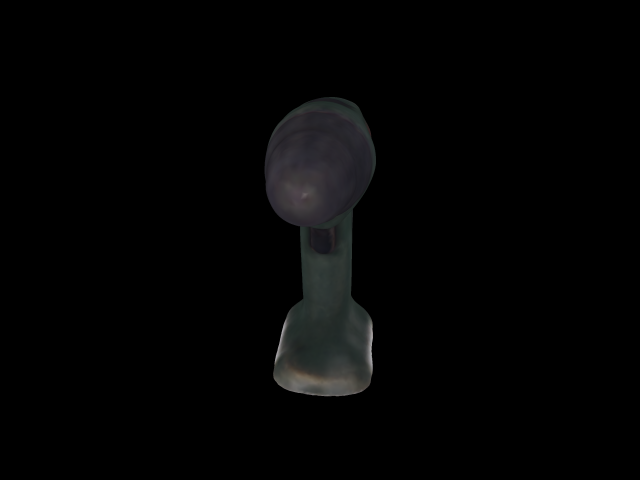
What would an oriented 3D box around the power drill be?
[{"bbox_3d":[0.004,0.001,0.400,0.075,0.208,0.229,2,31,4],"label":"power drill"}]
